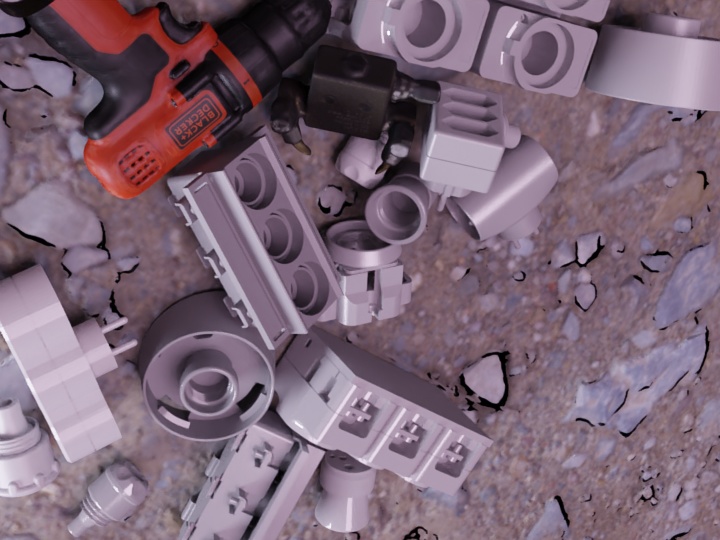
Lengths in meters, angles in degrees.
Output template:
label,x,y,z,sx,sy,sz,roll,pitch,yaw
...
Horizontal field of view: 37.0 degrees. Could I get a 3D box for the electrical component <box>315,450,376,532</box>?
label,x,y,z,sx,sy,sz,roll,pitch,yaw
electrical component,-0.011,0.174,0.861,0.045,0.045,0.055,-5,115,-27

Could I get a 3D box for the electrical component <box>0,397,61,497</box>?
label,x,y,z,sx,sy,sz,roll,pitch,yaw
electrical component,-0.228,0.115,0.712,0.048,0.048,0.062,-16,113,-22

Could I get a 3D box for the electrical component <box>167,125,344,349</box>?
label,x,y,z,sx,sy,sz,roll,pitch,yaw
electrical component,-0.069,-0.021,0.702,0.078,0.063,0.121,-46,121,-39

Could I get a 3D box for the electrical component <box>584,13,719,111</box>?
label,x,y,z,sx,sy,sz,roll,pitch,yaw
electrical component,0.225,-0.157,0.795,0.108,0.108,0.060,-2,108,-29

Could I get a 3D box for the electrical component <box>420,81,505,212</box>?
label,x,y,z,sx,sy,sz,roll,pitch,yaw
electrical component,0.063,-0.075,0.726,0.047,0.065,0.076,12,130,-5

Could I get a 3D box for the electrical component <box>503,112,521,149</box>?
label,x,y,z,sx,sy,sz,roll,pitch,yaw
electrical component,0.088,-0.101,0.781,0.062,0.043,0.043,6,110,-32

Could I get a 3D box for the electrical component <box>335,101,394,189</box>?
label,x,y,z,sx,sy,sz,roll,pitch,yaw
electrical component,0.011,-0.089,0.750,0.035,0.035,0.061,28,95,-36

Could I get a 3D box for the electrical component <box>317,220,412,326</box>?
label,x,y,z,sx,sy,sz,roll,pitch,yaw
electrical component,0.000,0.000,0.774,0.078,0.058,0.057,-11,121,-24

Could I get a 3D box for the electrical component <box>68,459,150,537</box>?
label,x,y,z,sx,sy,sz,roll,pitch,yaw
electrical component,-0.182,0.166,0.768,0.061,0.035,0.035,-42,127,-2

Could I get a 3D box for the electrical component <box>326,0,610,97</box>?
label,x,y,z,sx,sy,sz,roll,pitch,yaw
electrical component,0.081,-0.187,0.725,0.186,0.060,0.105,6,110,-31

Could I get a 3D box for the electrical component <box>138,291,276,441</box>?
label,x,y,z,sx,sy,sz,roll,pitch,yaw
electrical component,-0.106,0.069,0.757,0.099,0.064,0.099,-4,118,-8

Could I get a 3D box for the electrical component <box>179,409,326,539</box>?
label,x,y,z,sx,sy,sz,roll,pitch,yaw
electrical component,-0.084,0.165,0.803,0.063,0.078,0.121,27,99,-14

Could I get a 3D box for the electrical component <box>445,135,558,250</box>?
label,x,y,z,sx,sy,sz,roll,pitch,yaw
electrical component,0.114,-0.050,0.821,0.077,0.044,0.079,-38,126,-7

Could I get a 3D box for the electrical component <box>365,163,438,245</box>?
label,x,y,z,sx,sy,sz,roll,pitch,yaw
electrical component,0.033,-0.050,0.762,0.044,0.065,0.044,8,117,15

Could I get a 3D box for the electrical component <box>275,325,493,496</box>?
label,x,y,z,sx,sy,sz,roll,pitch,yaw
electrical component,0.013,0.110,0.815,0.150,0.089,0.061,29,97,-36

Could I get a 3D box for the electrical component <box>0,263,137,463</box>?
label,x,y,z,sx,sy,sz,roll,pitch,yaw
electrical component,-0.182,0.055,0.701,0.074,0.052,0.138,-26,124,-17
